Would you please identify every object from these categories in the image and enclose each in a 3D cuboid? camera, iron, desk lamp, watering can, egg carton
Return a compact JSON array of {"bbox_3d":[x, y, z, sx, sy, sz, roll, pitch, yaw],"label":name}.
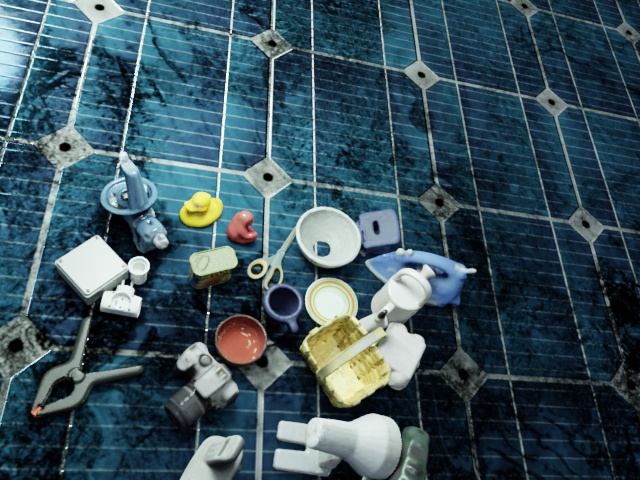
[{"bbox_3d":[-0.253,0.299,1.158,0.143,0.100,0.137,46,58,10],"label":"camera"},{"bbox_3d":[0.254,0.071,1.431,0.258,0.141,0.118,18,58,-8],"label":"iron"},{"bbox_3d":[0.031,0.405,1.127,0.203,0.213,0.118,11,59,-12],"label":"desk lamp"},{"bbox_3d":[0.203,0.122,1.355,0.101,0.194,0.173,28,57,-1],"label":"watering can"},{"bbox_3d":[0.181,0.271,1.338,0.107,0.069,0.150,33,57,1],"label":"egg carton"}]

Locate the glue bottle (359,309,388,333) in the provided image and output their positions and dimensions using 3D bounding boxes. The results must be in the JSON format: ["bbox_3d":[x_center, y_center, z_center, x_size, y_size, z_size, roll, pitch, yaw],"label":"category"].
[{"bbox_3d":[0.119,0.193,1.299,0.078,0.173,0.037,-1,62,-19],"label":"glue bottle"}]

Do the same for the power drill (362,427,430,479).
[{"bbox_3d":[0.144,0.488,1.121,0.075,0.208,0.230,27,57,-2],"label":"power drill"}]

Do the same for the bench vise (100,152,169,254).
[{"bbox_3d":[-0.389,-0.086,1.256,0.207,0.219,0.122,36,57,4],"label":"bench vise"}]

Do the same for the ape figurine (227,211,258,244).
[{"bbox_3d":[-0.183,-0.037,1.374,0.076,0.092,0.077,-8,65,-22],"label":"ape figurine"}]

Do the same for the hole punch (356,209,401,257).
[{"bbox_3d":[0.147,-0.020,1.476,0.101,0.091,0.108,2,61,-17],"label":"hole punch"}]

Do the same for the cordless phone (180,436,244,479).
[{"bbox_3d":[-0.197,0.428,1.054,0.094,0.185,0.148,29,57,-1],"label":"cordless phone"}]

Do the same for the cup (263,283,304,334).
[{"bbox_3d":[-0.085,0.168,1.291,0.092,0.095,0.117,-17,69,-26],"label":"cup"}]

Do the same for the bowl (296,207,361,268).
[{"bbox_3d":[0.013,0.005,1.427,0.168,0.074,0.167,8,60,-14],"label":"bowl"}]

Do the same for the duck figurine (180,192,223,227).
[{"bbox_3d":[-0.281,-0.083,1.371,0.105,0.086,0.077,-18,69,-26],"label":"duck figurine"}]
